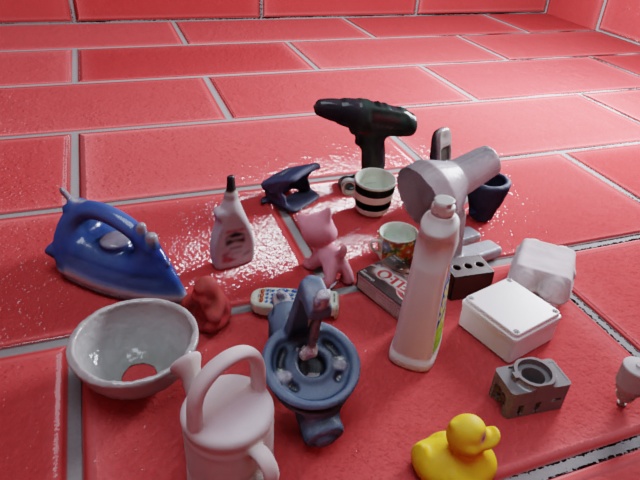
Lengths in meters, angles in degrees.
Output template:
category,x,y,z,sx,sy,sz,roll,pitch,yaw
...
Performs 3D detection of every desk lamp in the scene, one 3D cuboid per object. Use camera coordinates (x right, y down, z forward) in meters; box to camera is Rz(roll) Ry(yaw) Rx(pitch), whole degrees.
category,x,y,z,sx,sy,sz,roll,pitch,yaw
desk lamp,0.234,-0.057,1.013,0.204,0.214,0.117,-16,38,-27

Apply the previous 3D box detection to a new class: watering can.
category,x,y,z,sx,sy,sz,roll,pitch,yaw
watering can,-0.105,0.190,0.617,0.172,0.194,0.101,18,36,21

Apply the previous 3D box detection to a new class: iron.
category,x,y,z,sx,sy,sz,roll,pitch,yaw
iron,-0.324,0.005,0.928,0.257,0.141,0.119,17,35,20

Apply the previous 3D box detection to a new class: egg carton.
category,x,y,z,sx,sy,sz,roll,pitch,yaw
egg carton,0.381,0.058,0.983,0.107,0.069,0.150,16,35,18

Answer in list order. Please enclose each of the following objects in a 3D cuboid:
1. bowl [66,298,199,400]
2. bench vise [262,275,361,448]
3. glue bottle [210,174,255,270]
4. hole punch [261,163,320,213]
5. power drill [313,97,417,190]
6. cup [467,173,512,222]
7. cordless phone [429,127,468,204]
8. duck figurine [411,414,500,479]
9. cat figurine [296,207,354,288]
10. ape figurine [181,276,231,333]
category,x,y,z,sx,sy,sz,roll,pitch,yaw
bowl,-0.244,0.156,0.765,0.167,0.075,0.167,3,33,-1
bench vise,-0.032,0.119,0.710,0.122,0.220,0.206,-20,40,-32
glue bottle,-0.150,-0.033,0.974,0.078,0.173,0.037,-17,38,-28
hole punch,-0.063,-0.121,1.195,0.100,0.091,0.109,23,38,27
power drill,0.093,-0.206,1.233,0.230,0.208,0.075,-7,34,-16
cup,0.325,-0.089,1.180,0.117,0.095,0.092,11,34,11
cordless phone,0.267,-0.152,1.189,0.093,0.185,0.148,25,39,30
duck figurine,0.160,0.239,0.667,0.104,0.086,0.077,0,33,-5
cat figurine,0.009,0.004,0.986,0.067,0.118,0.127,-16,38,-27
ape figurine,-0.169,0.093,0.854,0.076,0.092,0.077,-15,37,-26
